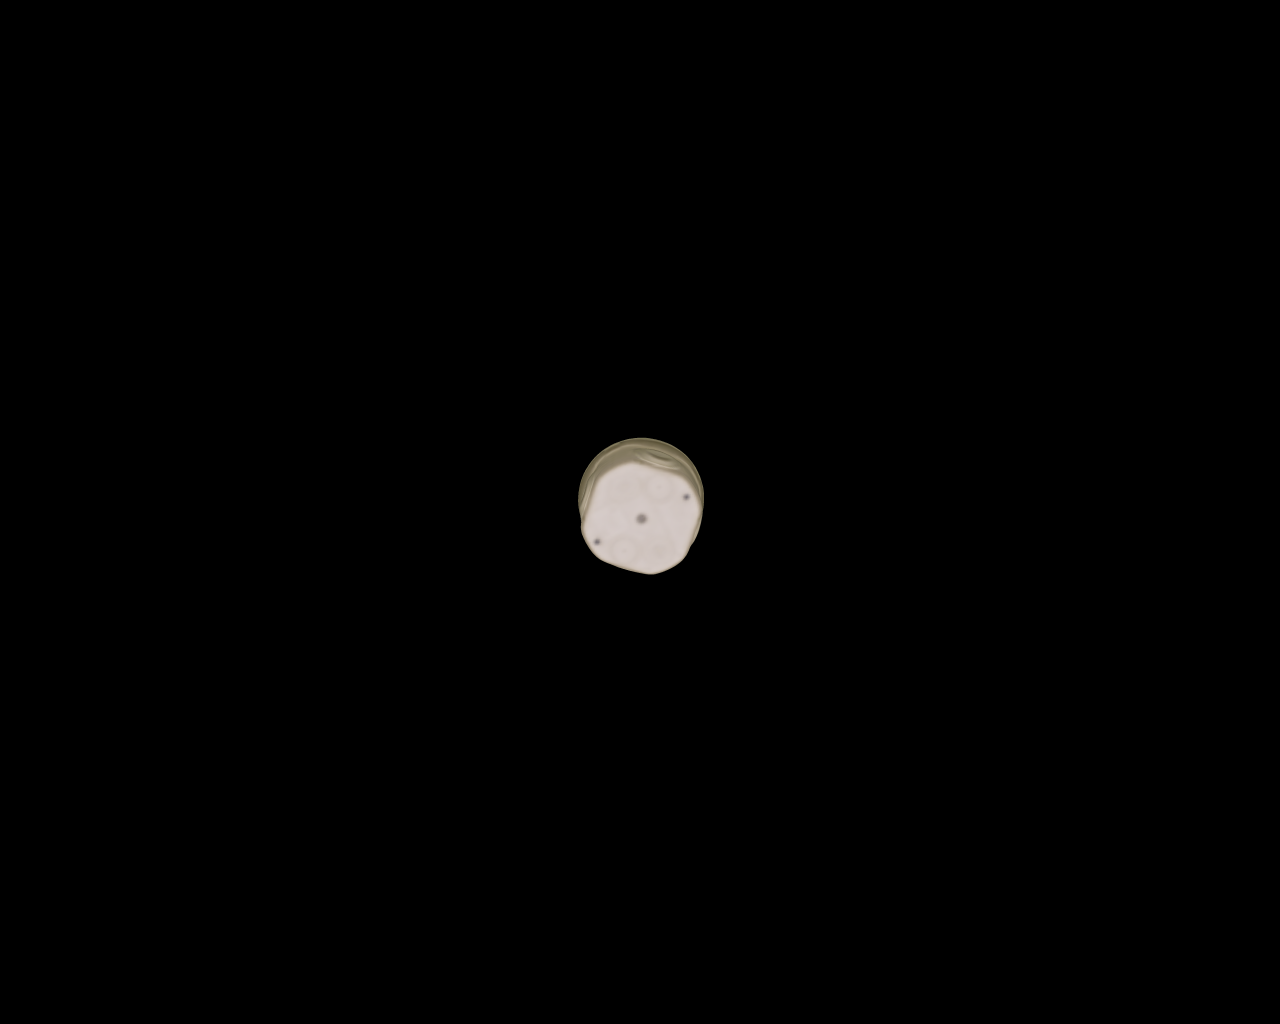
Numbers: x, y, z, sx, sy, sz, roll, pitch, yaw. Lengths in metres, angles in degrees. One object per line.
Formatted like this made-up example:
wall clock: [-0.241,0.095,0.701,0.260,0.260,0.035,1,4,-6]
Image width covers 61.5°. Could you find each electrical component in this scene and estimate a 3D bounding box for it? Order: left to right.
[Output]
electrical component: [0.001,-0.003,0.650,0.080,0.080,0.051,0,16,0]
